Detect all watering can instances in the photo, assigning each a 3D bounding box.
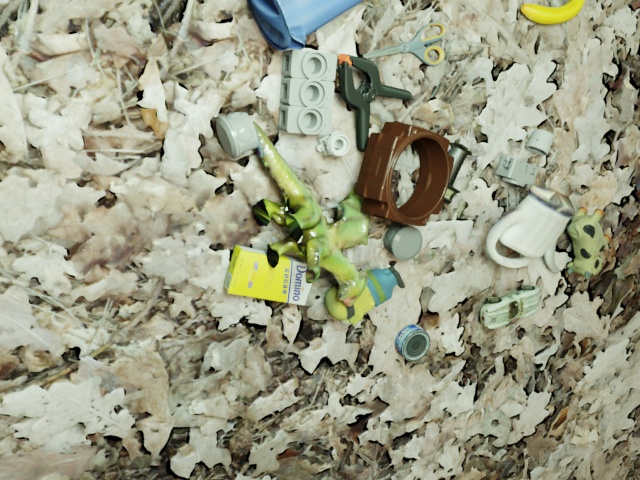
[{"bbox_3d":[0.557,-0.017,1.301,0.346,0.106,0.221,13,117,-36],"label":"watering can"}]

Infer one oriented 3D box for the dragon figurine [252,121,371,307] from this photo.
[{"bbox_3d":[0.003,-0.053,1.048,0.245,0.121,0.409,-17,95,-41],"label":"dragon figurine"}]
